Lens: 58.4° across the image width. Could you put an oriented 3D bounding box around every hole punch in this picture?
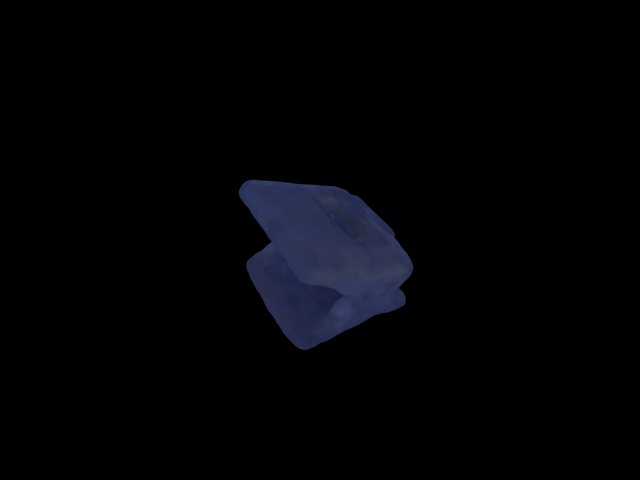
[{"bbox_3d":[0.004,0.001,0.400,0.101,0.091,0.108,-22,48,-21],"label":"hole punch"}]
